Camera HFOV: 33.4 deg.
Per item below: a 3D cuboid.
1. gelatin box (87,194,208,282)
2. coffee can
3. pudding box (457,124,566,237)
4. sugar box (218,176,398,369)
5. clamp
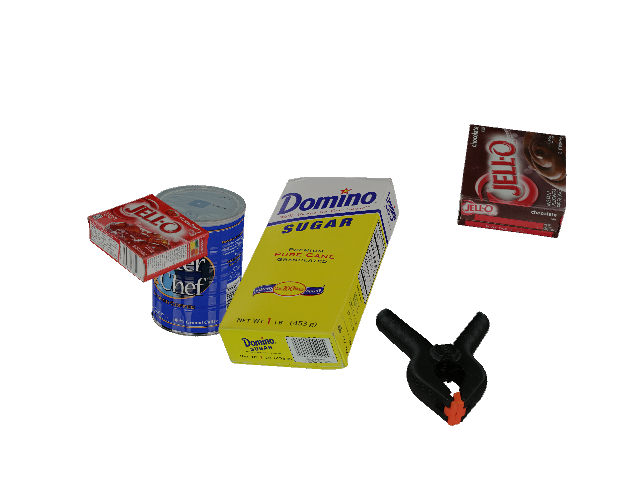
[{"bbox_3d":[-0.157,-0.005,0.972,0.073,0.030,0.089,-23,42,-38],"label":"gelatin box"},{"bbox_3d":[-0.137,0.021,1.194,0.103,0.140,0.103,3,24,-2],"label":"coffee can"},{"bbox_3d":[0.172,-0.055,0.958,0.090,0.039,0.113,8,40,6],"label":"pudding box"},{"bbox_3d":[-0.005,0.020,0.826,0.093,0.048,0.176,1,45,20],"label":"sugar box"},{"bbox_3d":[0.133,0.120,1.079,0.120,0.039,0.171,-8,34,-9],"label":"clamp"}]
